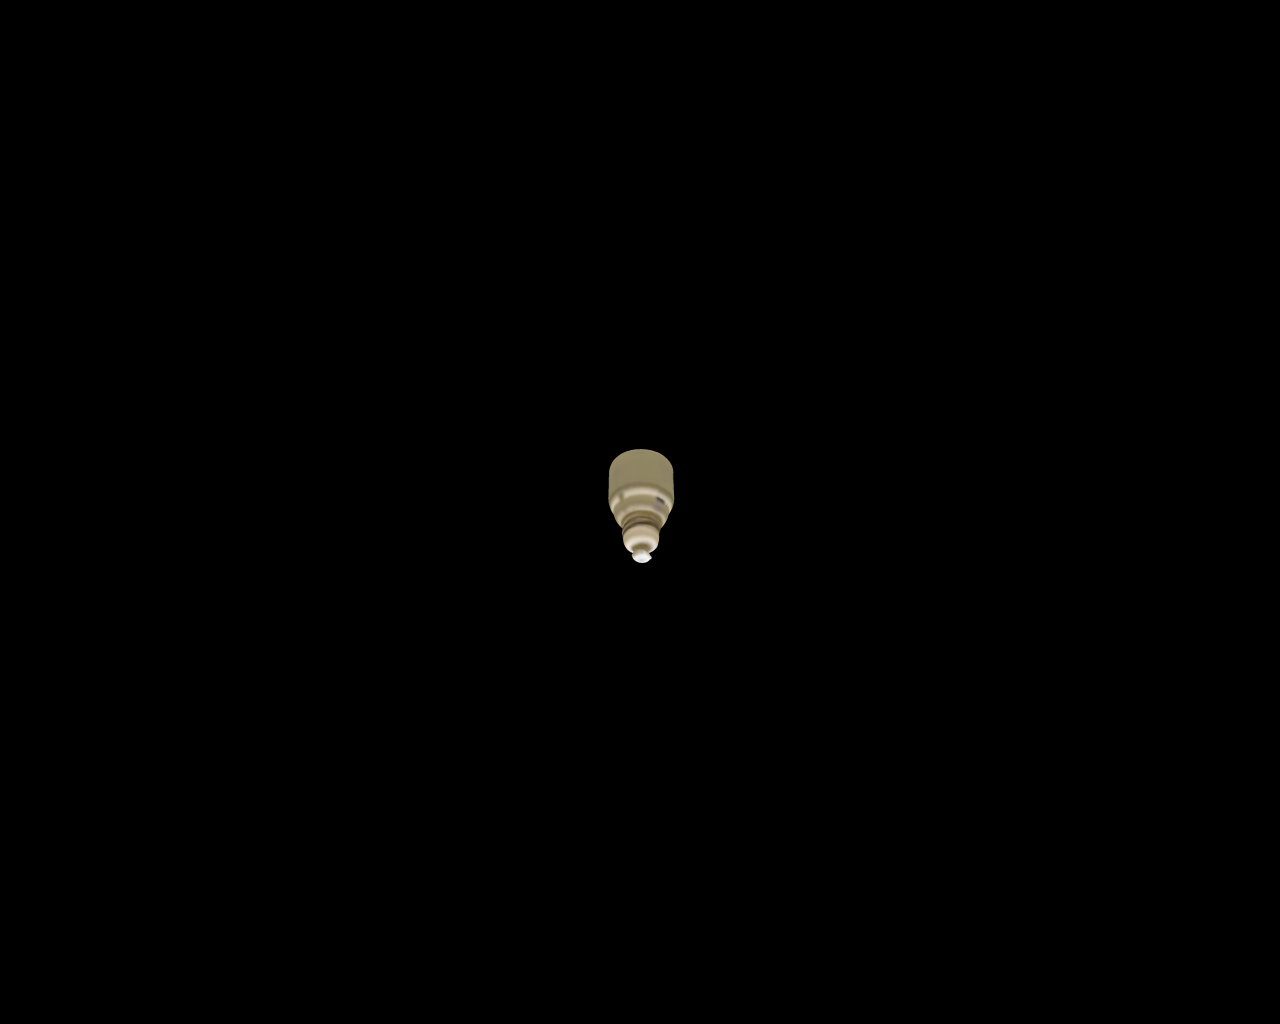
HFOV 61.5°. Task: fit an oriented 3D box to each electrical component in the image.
[{"bbox_3d":[0.001,-0.003,0.650,0.040,0.078,0.040,0,-37,0],"label":"electrical component"}]
